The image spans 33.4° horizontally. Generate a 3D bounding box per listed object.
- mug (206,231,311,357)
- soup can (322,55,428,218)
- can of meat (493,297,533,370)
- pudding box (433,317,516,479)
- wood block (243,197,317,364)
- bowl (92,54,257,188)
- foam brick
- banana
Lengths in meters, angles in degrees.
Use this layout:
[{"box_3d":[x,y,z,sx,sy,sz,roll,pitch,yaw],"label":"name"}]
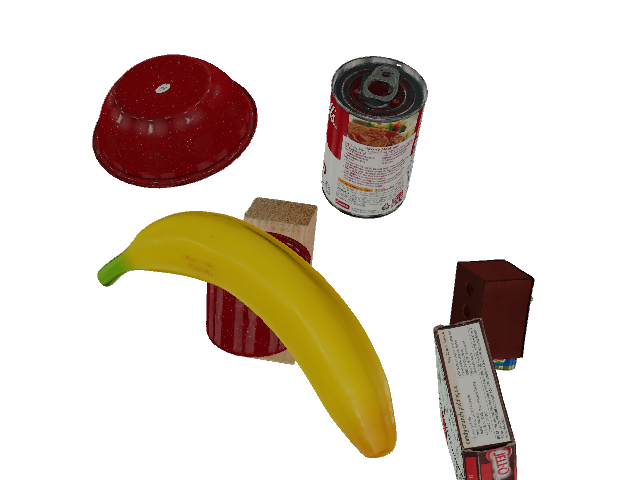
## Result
[{"box_3d":[-0.047,0.051,0.919,0.117,0.081,0.093,18,29,25],"label":"mug"},{"box_3d":[0.038,-0.074,0.780,0.068,0.068,0.102,0,-41,-6],"label":"soup can"},{"box_3d":[0.187,0.089,1.194,0.057,0.084,0.102,4,14,-19],"label":"can of meat"},{"box_3d":[0.105,0.123,0.719,0.039,0.090,0.113,-10,41,0],"label":"pudding box"},{"box_3d":[-0.063,0.055,1.484,0.090,0.206,0.090,8,22,5],"label":"wood block"},{"box_3d":[-0.143,-0.125,1.004,0.162,0.162,0.055,0,-40,9],"label":"bowl"},{"box_3d":[0.151,0.061,0.953,0.051,0.078,0.053,-4,20,-22],"label":"foam brick"},{"box_3d":[-0.030,0.033,0.549,0.198,0.070,0.037,29,16,29],"label":"banana"}]
